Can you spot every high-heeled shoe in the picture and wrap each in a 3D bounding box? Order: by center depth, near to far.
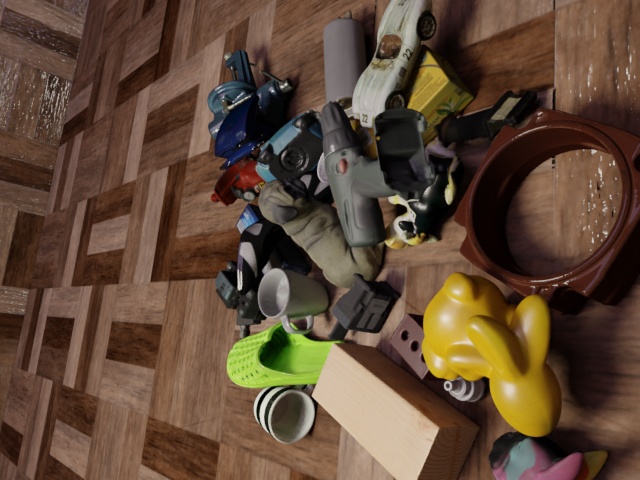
[{"bbox_3d":[-0.051,-0.012,0.924,0.145,0.086,0.248,7,68,13],"label":"high-heeled shoe"}]

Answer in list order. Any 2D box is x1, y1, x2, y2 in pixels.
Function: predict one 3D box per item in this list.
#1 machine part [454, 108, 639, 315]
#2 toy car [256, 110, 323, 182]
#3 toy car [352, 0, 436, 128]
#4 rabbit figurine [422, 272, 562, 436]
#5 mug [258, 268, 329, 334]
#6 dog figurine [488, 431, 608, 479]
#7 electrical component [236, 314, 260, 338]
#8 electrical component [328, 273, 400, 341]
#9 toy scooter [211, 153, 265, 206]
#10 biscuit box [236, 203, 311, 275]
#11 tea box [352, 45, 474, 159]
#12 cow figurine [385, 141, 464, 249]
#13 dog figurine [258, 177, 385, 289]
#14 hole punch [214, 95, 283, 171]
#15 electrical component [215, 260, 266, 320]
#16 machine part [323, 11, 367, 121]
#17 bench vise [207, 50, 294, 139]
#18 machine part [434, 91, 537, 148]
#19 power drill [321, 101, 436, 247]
[{"bbox_3d":[0.267,-0.034,0.609,0.202,0.087,0.201,39,108,46],"label":"machine part"},{"bbox_3d":[-0.045,-0.173,1.002,0.161,0.109,0.103,-49,25,16],"label":"toy car"},{"bbox_3d":[0.105,-0.260,0.783,0.074,0.056,0.201,28,98,50],"label":"toy car"},{"bbox_3d":[0.198,0.119,0.576,0.162,0.122,0.173,85,163,-48],"label":"rabbit figurine"},{"bbox_3d":[-0.034,0.104,0.893,0.081,0.107,0.110,-44,52,32],"label":"mug"},{"bbox_3d":[0.224,0.307,0.537,0.219,0.108,0.192,-58,42,14],"label":"dog figurine"},{"bbox_3d":[-0.140,0.148,1.066,0.063,0.021,0.094,-12,69,46],"label":"electrical component"},{"bbox_3d":[0.058,0.112,0.810,0.119,0.074,0.048,-59,42,12],"label":"electrical component"},{"bbox_3d":[-0.157,-0.118,1.105,0.135,0.075,0.184,-45,33,-14],"label":"toy scooter"},{"bbox_3d":[-0.094,0.011,1.026,0.059,0.062,0.203,-57,43,20],"label":"biscuit box"},{"bbox_3d":[0.137,-0.196,0.822,0.169,0.068,0.098,-43,49,30],"label":"tea box"},{"bbox_3d":[0.147,-0.048,0.753,0.098,0.068,0.167,47,130,49],"label":"cow figurine"},{"bbox_3d":[-0.004,-0.002,0.829,0.121,0.190,0.172,-50,47,27],"label":"dog figurine"},{"bbox_3d":[-0.152,-0.211,1.056,0.142,0.092,0.116,-19,24,41],"label":"hole punch"},{"bbox_3d":[-0.122,0.093,0.977,0.115,0.134,0.058,40,109,45],"label":"electrical component"},{"bbox_3d":[0.045,-0.302,0.954,0.079,0.079,0.243,-21,64,44],"label":"machine part"},{"bbox_3d":[-0.163,-0.330,1.175,0.224,0.128,0.241,-33,59,35],"label":"bench vise"},{"bbox_3d":[0.219,-0.160,0.725,0.139,0.039,0.084,-7,40,54],"label":"machine part"},{"bbox_3d":[0.063,-0.110,0.736,0.207,0.086,0.232,-18,81,63],"label":"power drill"}]
